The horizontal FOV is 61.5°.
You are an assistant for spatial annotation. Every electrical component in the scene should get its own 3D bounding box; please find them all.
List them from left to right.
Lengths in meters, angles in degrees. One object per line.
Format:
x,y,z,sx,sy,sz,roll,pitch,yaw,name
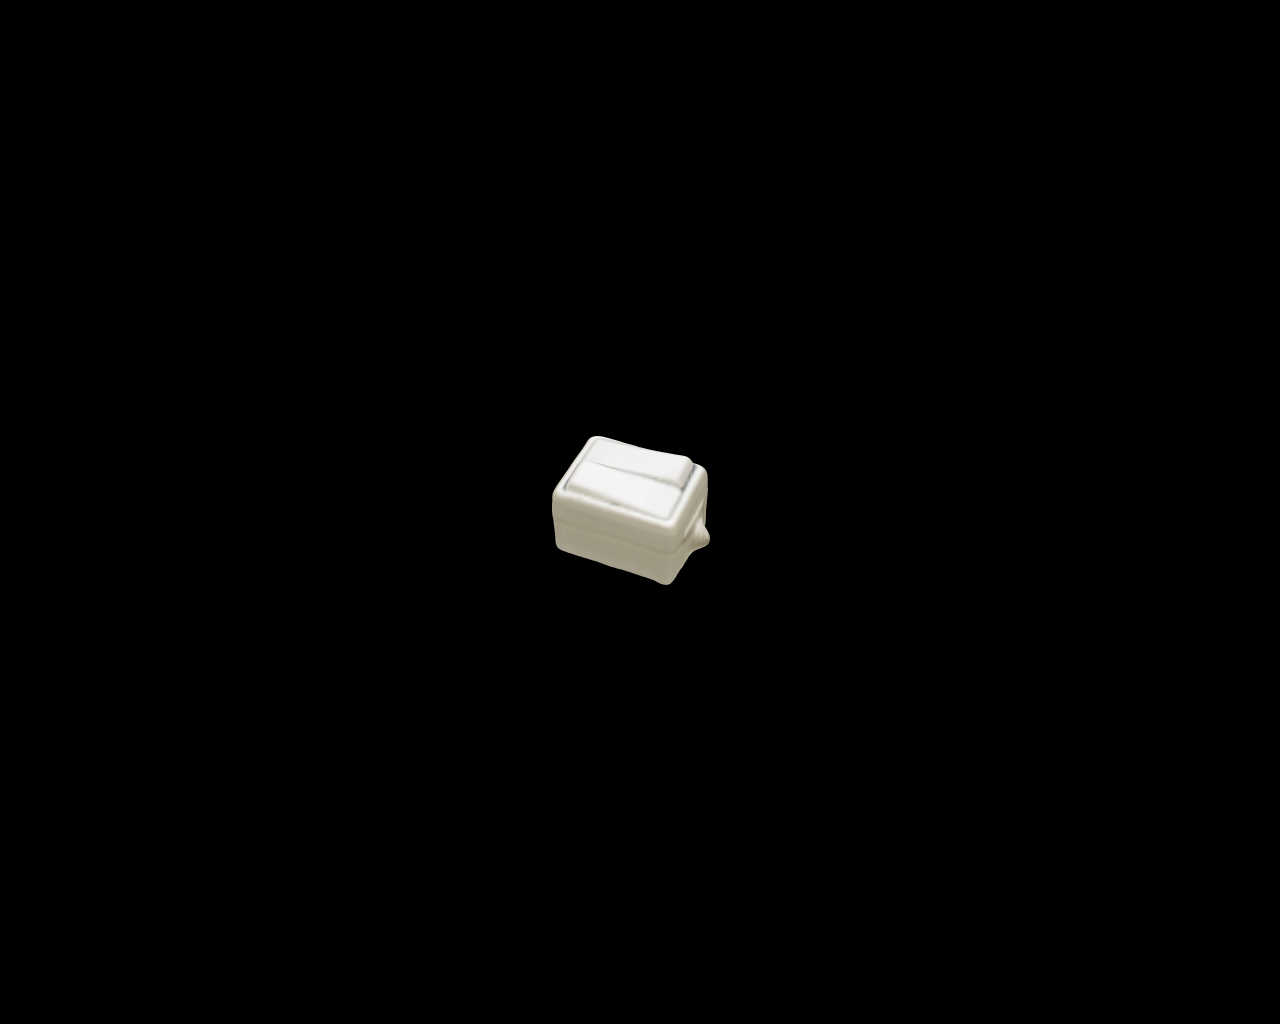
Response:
0.001,-0.003,0.650,0.096,0.061,0.062,17,48,16,electrical component
